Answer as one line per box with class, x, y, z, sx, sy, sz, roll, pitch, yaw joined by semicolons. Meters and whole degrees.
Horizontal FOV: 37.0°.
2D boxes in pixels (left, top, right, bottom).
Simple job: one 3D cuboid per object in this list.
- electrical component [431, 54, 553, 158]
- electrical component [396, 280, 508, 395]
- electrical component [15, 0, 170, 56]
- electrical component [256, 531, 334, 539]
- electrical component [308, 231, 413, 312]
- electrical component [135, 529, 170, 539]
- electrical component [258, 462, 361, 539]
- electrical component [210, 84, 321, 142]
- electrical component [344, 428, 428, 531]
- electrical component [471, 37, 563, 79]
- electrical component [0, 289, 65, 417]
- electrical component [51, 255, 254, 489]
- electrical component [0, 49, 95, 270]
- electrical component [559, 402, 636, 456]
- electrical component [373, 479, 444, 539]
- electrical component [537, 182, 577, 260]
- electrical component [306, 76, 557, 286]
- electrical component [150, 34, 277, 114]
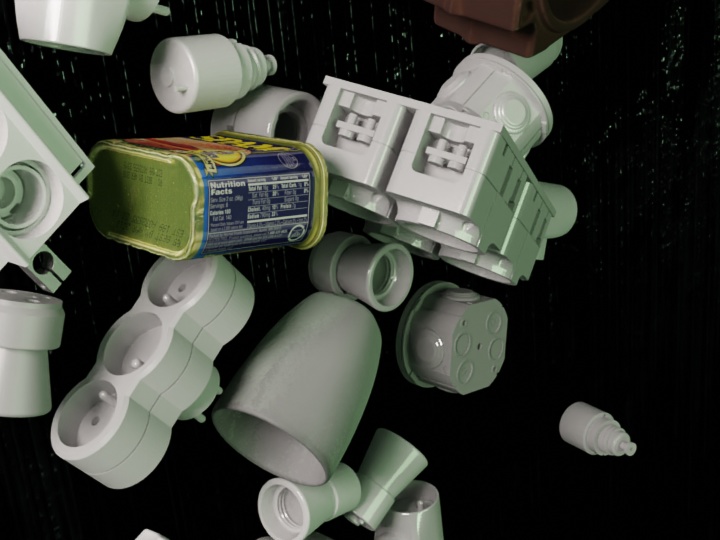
electrical component;0.089;-0.106;0.751;0.051;0.080;0.080;-49;132;-21
electrical component;0.068;0.051;0.789;0.080;0.051;0.080;-16;112;-45
electrical component;-0.124;-0.144;0.528;0.079;0.043;0.077;2;98;-48
electrical component;-0.042;0.208;0.692;0.138;0.074;0.052;10;92;-49
electrical component;0.000;0.000;0.696;0.045;0.055;0.045;-16;112;-45
electrical component;-0.123;0.185;0.619;0.062;0.043;0.043;-59;136;-17
electrical component;-0.030;0.152;0.716;0.065;0.044;0.044;-11;108;-51
electrical component;-0.051;-0.080;0.624;0.055;0.047;0.055;-16;112;-45
electrical component;0.012;0.151;0.763;0.065;0.044;0.044;-53;134;-18
electrical component;0.122;-0.164;0.798;0.081;0.043;0.043;-39;127;-35
electrical component;-0.170;0.040;0.525;0.045;0.045;0.055;5;96;-49
electrical component;-0.104;0.059;0.599;0.138;0.052;0.073;-59;136;-18
electrical component;-0.184;-0.062;0.467;0.078;0.063;0.121;-54;134;-24
electrical component;0.215;0.147;0.965;0.040;0.078;0.040;-10;108;-31
electrical component;0.029;0.207;0.793;0.079;0.044;0.077;-28;120;-41
electrical component;0.129;-0.031;0.842;0.077;0.043;0.079;2;99;-48
electrical component;0.046;-0.045;0.656;0.060;0.105;0.186;-69;159;-4
electrical component;-0.078;-0.109;0.591;0.078;0.040;0.040;-18;113;-45
